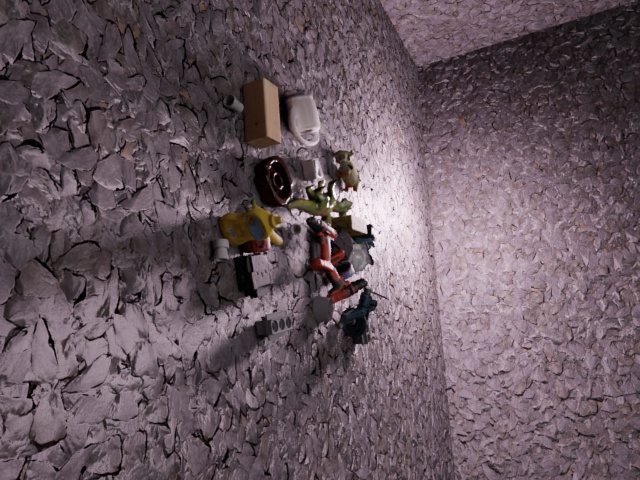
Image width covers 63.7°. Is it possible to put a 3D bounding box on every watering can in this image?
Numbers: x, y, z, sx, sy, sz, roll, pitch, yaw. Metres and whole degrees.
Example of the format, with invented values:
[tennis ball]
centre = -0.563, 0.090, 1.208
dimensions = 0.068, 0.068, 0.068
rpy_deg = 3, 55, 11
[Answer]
[watering can]
centre = -0.046, -0.483, 2.042
dimensions = 0.103, 0.223, 0.351
rpy_deg = -12, 5, 26

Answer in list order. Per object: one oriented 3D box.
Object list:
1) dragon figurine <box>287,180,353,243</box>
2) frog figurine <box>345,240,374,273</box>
[dragon figurine]
centre = 0.006, -0.102, 2.020
dimensions = 0.122, 0.416, 0.239
rpy_deg = 2, -66, 36
[frog figurine]
centre = 0.137, 0.078, 2.233
dimensions = 0.160, 0.136, 0.123
rpy_deg = -15, 14, -29
